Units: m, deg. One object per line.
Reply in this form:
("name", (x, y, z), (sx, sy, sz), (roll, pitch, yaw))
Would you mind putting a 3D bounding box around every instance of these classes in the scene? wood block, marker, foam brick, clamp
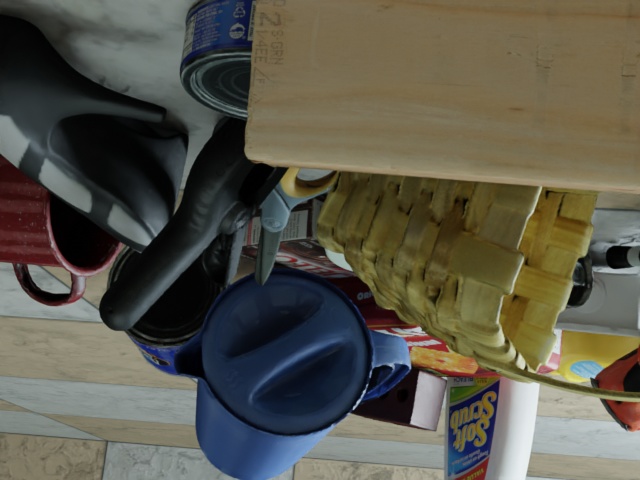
("wood block", (0.079, -0.068, 0.445), (0.206, 0.090, 0.091), (5, -177, 3))
("marker", (0.251, 0.011, 0.775), (0.020, 0.020, 0.121), (13, 172, -24))
("foam brick", (0.073, 0.151, 1.028), (0.078, 0.053, 0.051), (3, 165, 38))
("clamp", (-0.056, -0.020, 0.637), (0.039, 0.172, 0.120), (42, -159, 9))

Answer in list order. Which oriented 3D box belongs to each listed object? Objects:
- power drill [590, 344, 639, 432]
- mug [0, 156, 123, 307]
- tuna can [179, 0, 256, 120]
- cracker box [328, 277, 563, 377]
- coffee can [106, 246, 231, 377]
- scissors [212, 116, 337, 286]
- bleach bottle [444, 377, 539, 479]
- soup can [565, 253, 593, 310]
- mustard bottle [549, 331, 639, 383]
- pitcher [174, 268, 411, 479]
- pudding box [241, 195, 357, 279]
("power drill", (0.292, 0.071, 0.792), (0.184, 0.057, 0.188), (-26, 160, -15))
("mug", (-0.187, -0.012, 0.723), (0.082, 0.117, 0.093), (3, -163, 25))
("tuna can", (-0.028, -0.090, 0.541), (0.086, 0.034, 0.086), (5, 163, 1))
("cracker box", (0.096, 0.071, 0.965), (0.164, 0.072, 0.213), (-8, 159, 41))
("coffee can", (-0.125, 0.059, 0.945), (0.103, 0.103, 0.140), (5, 163, 2))
("scissors", (-0.046, -0.026, 0.719), (0.096, 0.016, 0.202), (19, 146, -16))
("bleach bottle", (0.169, 0.199, 1.052), (0.068, 0.251, 0.103), (19, 158, -38))
("soup can", (0.143, 0.030, 0.800), (0.068, 0.068, 0.102), (19, 151, -37))
("mustard bottle", (0.289, 0.108, 1.046), (0.096, 0.058, 0.192), (17, 160, -39))
("pitcher", (-0.034, 0.128, 0.903), (0.149, 0.144, 0.243), (38, 155, 7))
("pudding box", (-0.005, 0.001, 0.824), (0.090, 0.039, 0.113), (-8, 159, 38))
